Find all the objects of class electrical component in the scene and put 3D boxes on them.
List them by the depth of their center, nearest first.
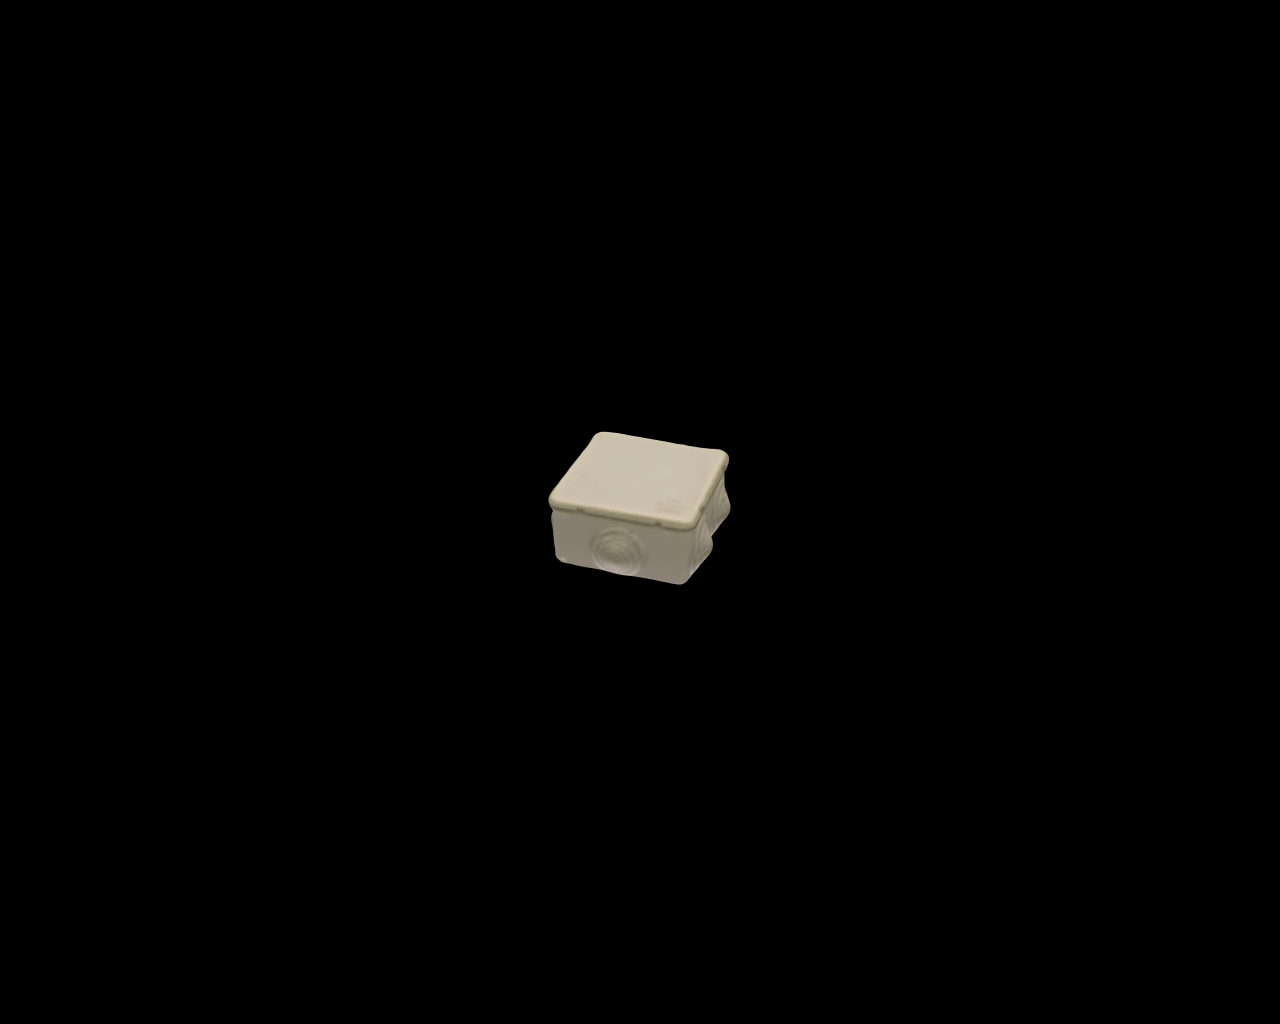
[{"bbox_3d":[0.001,-0.003,0.650,0.100,0.048,0.100,10,35,15],"label":"electrical component"}]
